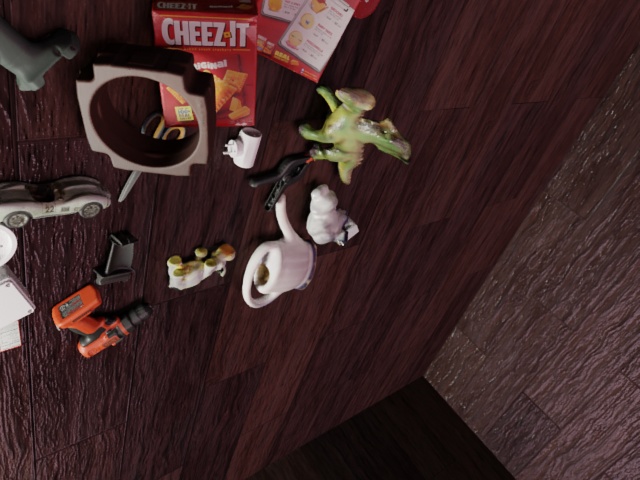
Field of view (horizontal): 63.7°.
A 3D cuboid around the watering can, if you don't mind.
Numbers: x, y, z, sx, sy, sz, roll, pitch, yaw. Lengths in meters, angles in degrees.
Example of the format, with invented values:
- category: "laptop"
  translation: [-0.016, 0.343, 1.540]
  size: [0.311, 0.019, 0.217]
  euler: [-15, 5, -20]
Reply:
- category: "watering can"
  translation: [-0.094, 0.034, 1.405]
  size: [0.225, 0.105, 0.343]
  euler: [-1, 118, -49]

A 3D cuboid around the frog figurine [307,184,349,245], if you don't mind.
- category: "frog figurine"
  translation: [0.004, -0.070, 1.383]
  size: [0.157, 0.122, 0.140]
  euler: [47, 55, -41]

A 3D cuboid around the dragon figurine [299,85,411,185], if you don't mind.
- category: "dragon figurine"
  translation: [0.096, -0.218, 1.178]
  size: [0.123, 0.245, 0.403]
  euler: [-57, 148, -14]
